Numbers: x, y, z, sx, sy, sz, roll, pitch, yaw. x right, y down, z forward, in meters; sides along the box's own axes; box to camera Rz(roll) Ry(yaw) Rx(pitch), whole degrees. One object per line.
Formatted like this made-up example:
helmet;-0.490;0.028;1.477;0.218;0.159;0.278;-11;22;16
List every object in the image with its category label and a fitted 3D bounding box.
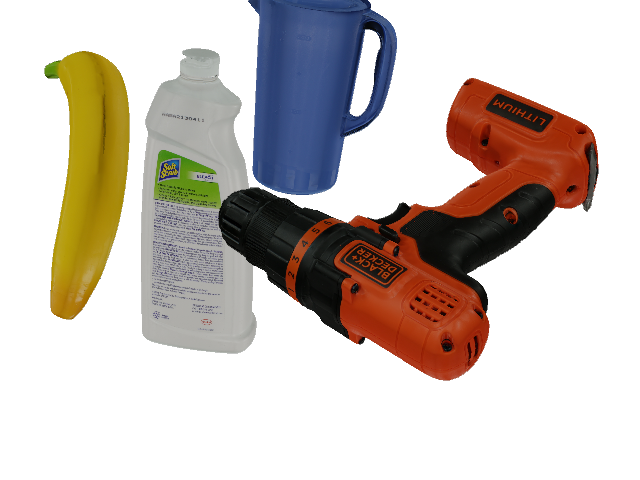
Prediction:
power drill;0.057;-0.019;0.625;0.185;0.057;0.187;31;59;32
bleach bottle;-0.097;-0.032;0.889;0.102;0.251;0.068;7;24;3
pitcher;-0.009;-0.181;1.299;0.144;0.243;0.149;-6;28;-26
banana;-0.143;-0.049;0.657;0.037;0.198;0.070;13;-38;-30
